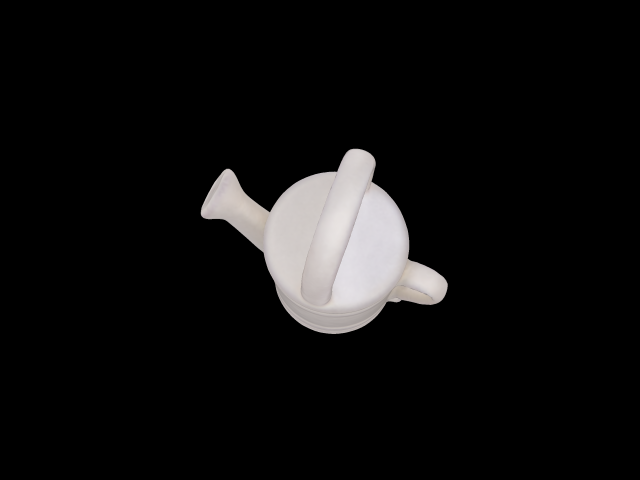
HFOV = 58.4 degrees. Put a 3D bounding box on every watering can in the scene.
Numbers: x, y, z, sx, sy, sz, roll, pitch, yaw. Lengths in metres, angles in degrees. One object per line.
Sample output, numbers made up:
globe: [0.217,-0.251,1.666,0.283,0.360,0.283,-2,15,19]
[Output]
watering can: [0.003,0.003,0.399,0.173,0.194,0.101,0,74,0]
